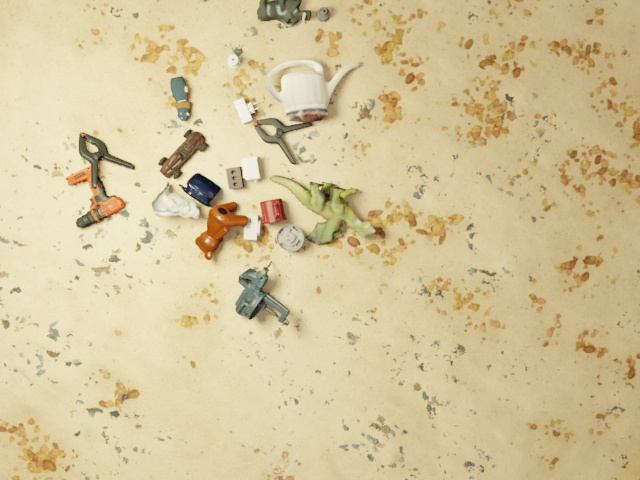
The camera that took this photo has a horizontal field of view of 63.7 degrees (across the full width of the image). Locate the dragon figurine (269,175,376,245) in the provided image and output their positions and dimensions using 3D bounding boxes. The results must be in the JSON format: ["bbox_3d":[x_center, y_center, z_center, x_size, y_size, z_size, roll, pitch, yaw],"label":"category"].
[{"bbox_3d":[0.006,-0.095,1.882,0.410,0.123,0.240,10,105,3],"label":"dragon figurine"}]

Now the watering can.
[{"bbox_3d":[-0.013,-0.530,1.822,0.348,0.104,0.224,-7,90,-11],"label":"watering can"}]

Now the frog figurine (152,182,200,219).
[{"bbox_3d":[-0.505,-0.115,1.815,0.158,0.137,0.124,41,78,-14],"label":"frog figurine"}]
